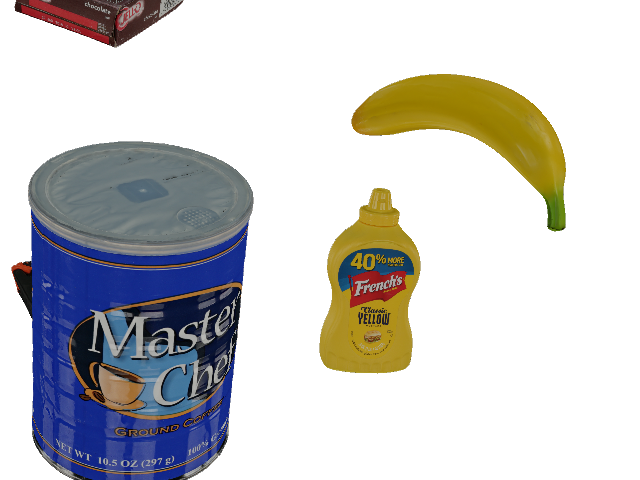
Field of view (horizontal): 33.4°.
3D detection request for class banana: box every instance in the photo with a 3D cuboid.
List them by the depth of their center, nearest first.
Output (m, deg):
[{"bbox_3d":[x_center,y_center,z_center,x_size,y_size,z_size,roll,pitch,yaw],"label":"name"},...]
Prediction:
[{"bbox_3d":[0.092,-0.075,0.700,0.037,0.070,0.198,17,12,-44],"label":"banana"}]

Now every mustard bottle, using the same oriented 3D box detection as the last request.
[{"bbox_3d":[0.054,0.040,1.106,0.096,0.192,0.058,3,16,-8],"label":"mustard bottle"}]

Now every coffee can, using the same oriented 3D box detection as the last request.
[{"bbox_3d":[-0.090,0.036,0.525,0.102,0.140,0.103,6,29,-4],"label":"coffee can"}]

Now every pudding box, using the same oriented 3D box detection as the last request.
[{"bbox_3d":[-0.166,-0.195,0.822,0.090,0.039,0.113,22,34,12],"label":"pudding box"}]

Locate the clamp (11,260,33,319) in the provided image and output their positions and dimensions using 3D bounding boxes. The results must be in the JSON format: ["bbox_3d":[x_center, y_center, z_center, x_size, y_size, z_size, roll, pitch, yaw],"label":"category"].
[{"bbox_3d":[-0.166,0.046,0.858,0.172,0.039,0.120,23,38,25],"label":"clamp"}]
